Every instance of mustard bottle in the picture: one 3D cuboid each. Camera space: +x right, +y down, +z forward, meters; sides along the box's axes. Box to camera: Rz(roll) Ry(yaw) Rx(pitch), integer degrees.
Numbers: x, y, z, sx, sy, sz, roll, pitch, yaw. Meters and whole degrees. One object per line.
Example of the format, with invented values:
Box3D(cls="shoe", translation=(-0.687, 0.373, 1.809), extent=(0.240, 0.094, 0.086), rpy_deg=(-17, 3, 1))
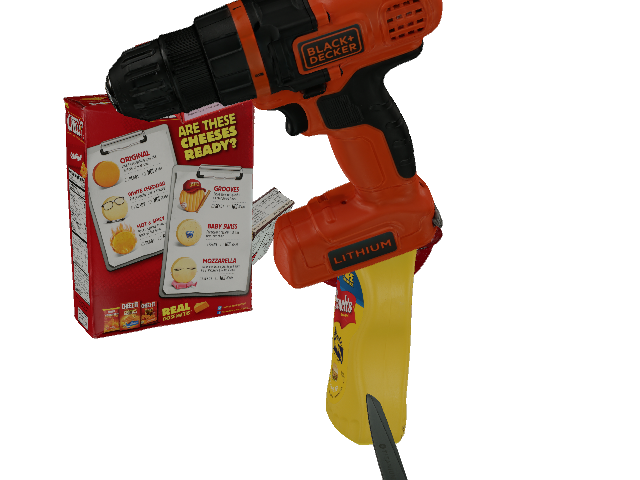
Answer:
Box3D(cls="mustard bottle", translation=(0.039, 0.048, 0.794), extent=(0.058, 0.192, 0.096), rpy_deg=(0, 17, -10))

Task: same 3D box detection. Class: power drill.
Box3D(cls="power drill", translation=(-0.011, -0.058, 0.612), extent=(0.184, 0.187, 0.057), rpy_deg=(-18, 45, -1))

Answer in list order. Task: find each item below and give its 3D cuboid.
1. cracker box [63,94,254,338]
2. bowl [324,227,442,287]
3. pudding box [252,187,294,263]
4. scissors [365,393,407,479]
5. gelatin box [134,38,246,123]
Box3D(cls="cracker box", translation=(-0.148, -0.030, 0.992), extent=(0.163, 0.214, 0.072), rpy_deg=(-9, 19, -29))
Box3D(cls="bowl", translation=(0.043, 0.012, 1.097), extent=(0.162, 0.055, 0.162), rpy_deg=(2, 17, -1))
Box3D(cls="pudding box", translation=(-0.086, -0.006, 1.300), extent=(0.039, 0.090, 0.113), rpy_deg=(34, 31, 7))
Box3D(cls="scissors", translation=(0.066, 0.156, 0.598), extent=(0.096, 0.016, 0.201), rpy_deg=(7, 31, 3))
Box3D(cls="gelatin box", translation=(-0.080, -0.128, 0.782), extent=(0.089, 0.030, 0.073), rpy_deg=(-23, 48, -23))
